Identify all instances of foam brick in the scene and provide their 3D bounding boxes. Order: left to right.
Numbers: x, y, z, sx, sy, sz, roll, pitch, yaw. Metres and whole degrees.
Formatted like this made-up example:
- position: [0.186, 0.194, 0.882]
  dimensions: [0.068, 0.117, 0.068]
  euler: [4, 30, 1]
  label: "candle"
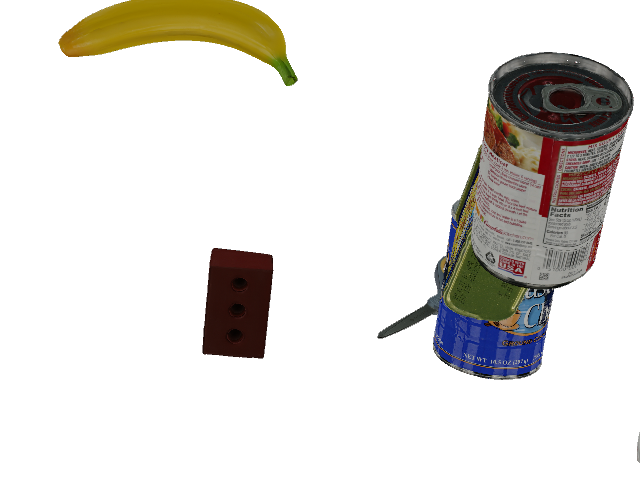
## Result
- position: [-0.068, 0.052, 0.886]
  dimensions: [0.053, 0.078, 0.051]
  euler: [5, 14, -3]
  label: "foam brick"

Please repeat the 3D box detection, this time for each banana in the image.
- position: [-0.114, -0.174, 0.884]
  dimensions: [0.198, 0.069, 0.037]
  euler: [6, -34, 0]
  label: "banana"

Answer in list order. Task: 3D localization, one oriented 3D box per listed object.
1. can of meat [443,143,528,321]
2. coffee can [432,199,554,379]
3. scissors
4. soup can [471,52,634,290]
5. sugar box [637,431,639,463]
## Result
- position: [0.122, -0.006, 0.729]
  dimensions: [0.057, 0.084, 0.102]
  euler: [16, -41, 2]
  label: "can of meat"
- position: [0.162, 0.041, 0.975]
  dimensions: [0.103, 0.140, 0.103]
  euler: [5, 21, -2]
  label: "coffee can"
- position: [0.121, 0.057, 1.164]
  dimensions: [0.201, 0.016, 0.096]
  euler: [-10, 41, -31]
  label: "scissors"
- position: [0.114, -0.033, 0.538]
  dimensions: [0.068, 0.102, 0.068]
  euler: [0, 43, 0]
  label: "soup can"
- position: [0.301, 0.150, 0.718]
  dimensions: [0.048, 0.093, 0.176]
  euler: [-15, 30, -37]
  label: "sugar box"
